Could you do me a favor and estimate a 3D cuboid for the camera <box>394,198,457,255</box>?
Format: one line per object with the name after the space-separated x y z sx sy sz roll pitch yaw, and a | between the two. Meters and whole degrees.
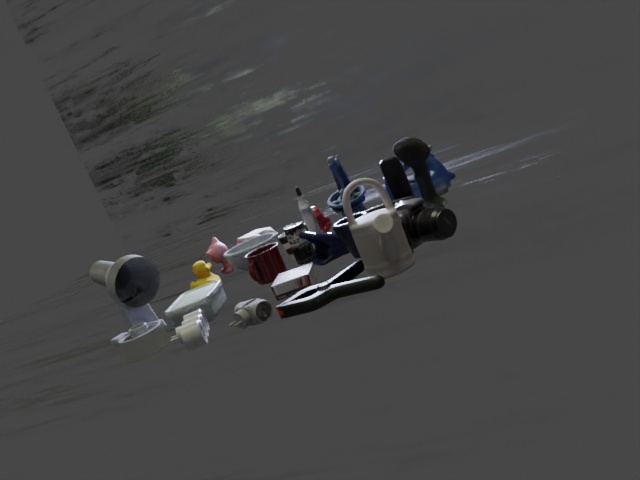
0.205 -0.033 1.201 0.143 0.101 0.136 -29 13 -33 | camera

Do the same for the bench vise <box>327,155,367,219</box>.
0.065 -0.149 1.719 0.121 0.220 0.207 -23 11 -6 | bench vise

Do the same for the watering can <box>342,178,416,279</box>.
0.112 -0.028 1.114 0.101 0.194 0.172 -28 12 -25 | watering can

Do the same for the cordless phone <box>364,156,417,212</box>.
0.164 -0.104 1.401 0.147 0.185 0.094 -18 12 18 | cordless phone

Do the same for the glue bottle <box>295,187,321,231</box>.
-0.037 -0.076 1.689 0.037 0.173 0.078 -22 11 3 | glue bottle

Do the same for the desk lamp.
-0.458 0.141 1.364 0.202 0.214 0.118 -12 15 43 | desk lamp

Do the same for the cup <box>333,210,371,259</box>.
0.094 -0.012 1.333 0.091 0.095 0.118 -11 16 44 | cup

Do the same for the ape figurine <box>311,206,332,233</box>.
-0.008 -0.060 1.775 0.078 0.092 0.076 -23 11 -5 | ape figurine

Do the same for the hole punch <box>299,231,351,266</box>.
0.013 0.005 1.420 0.101 0.091 0.108 -26 12 -20 | hole punch

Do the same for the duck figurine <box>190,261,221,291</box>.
-0.339 0.104 1.646 0.077 0.086 0.105 -14 13 34 | duck figurine

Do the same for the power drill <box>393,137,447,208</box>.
0.258 -0.172 1.485 0.075 0.208 0.230 -17 12 23 | power drill

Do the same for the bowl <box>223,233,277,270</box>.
-0.195 0.043 1.686 0.167 0.075 0.167 -21 11 5 | bowl

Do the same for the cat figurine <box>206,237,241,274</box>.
-0.291 0.040 1.775 0.128 0.118 0.067 -27 12 -25 | cat figurine

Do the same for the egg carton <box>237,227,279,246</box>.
-0.207 0.007 1.900 0.107 0.069 0.150 -30 13 -34 | egg carton

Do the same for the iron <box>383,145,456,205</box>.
0.259 -0.169 1.645 0.259 0.141 0.118 -28 12 -27 | iron
